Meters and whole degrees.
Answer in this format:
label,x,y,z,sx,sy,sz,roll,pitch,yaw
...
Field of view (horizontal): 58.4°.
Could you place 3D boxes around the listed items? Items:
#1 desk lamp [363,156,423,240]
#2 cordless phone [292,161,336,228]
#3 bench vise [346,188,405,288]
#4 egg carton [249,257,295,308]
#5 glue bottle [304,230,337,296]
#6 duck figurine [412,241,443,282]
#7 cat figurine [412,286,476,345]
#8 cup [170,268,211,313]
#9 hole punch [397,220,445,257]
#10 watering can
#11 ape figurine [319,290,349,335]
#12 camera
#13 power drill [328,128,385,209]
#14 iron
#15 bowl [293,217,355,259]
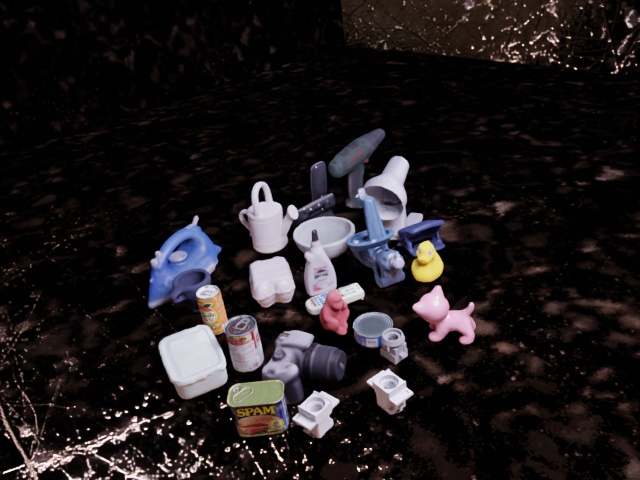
label,x,y,z,sx,sy,sz,roll,pitch,yaw
desk lamp,0.197,-0.106,1.557,0.117,0.214,0.203,7,33,25
cordless phone,-0.028,-0.131,1.681,0.093,0.185,0.148,21,41,40
bench vise,0.147,-0.010,1.398,0.122,0.220,0.206,-30,37,-33
egg carton,-0.121,0.101,1.421,0.107,0.069,0.150,-12,30,-8
glue bottle,-0.005,0.051,1.374,0.078,0.173,0.037,-17,31,-16
duck figurine,0.264,0.043,1.413,0.077,0.086,0.105,6,33,22
cat figurine,0.260,0.151,1.195,0.127,0.118,0.067,0,31,14
cup,-0.308,0.136,1.378,0.091,0.095,0.118,10,34,28
hole punch,0.264,-0.020,1.515,0.109,0.091,0.100,-17,31,-16
watering can,-0.145,-0.071,1.596,0.173,0.194,0.101,-7,30,2
ape figurine,0.032,0.154,1.269,0.075,0.092,0.078,20,40,39
camera,-0.027,0.242,1.124,0.136,0.101,0.143,5,32,21
power drill,0.124,-0.214,1.766,0.230,0.209,0.075,-31,37,-34
iron,-0.374,0.050,1.495,0.118,0.142,0.259,8,34,26
bowl,0.014,0.006,1.547,0.167,0.075,0.167,-6,30,4
